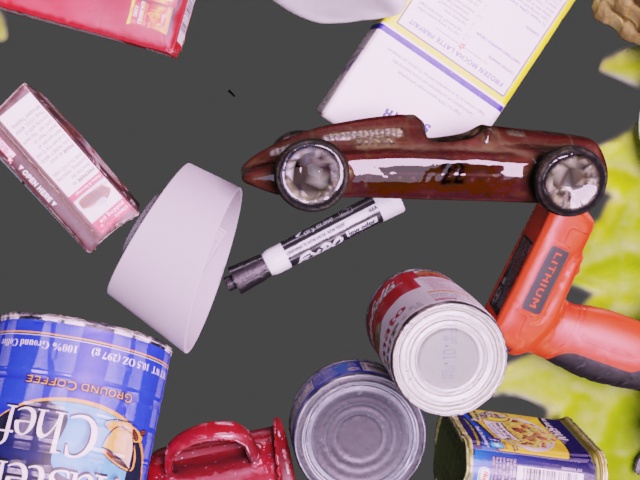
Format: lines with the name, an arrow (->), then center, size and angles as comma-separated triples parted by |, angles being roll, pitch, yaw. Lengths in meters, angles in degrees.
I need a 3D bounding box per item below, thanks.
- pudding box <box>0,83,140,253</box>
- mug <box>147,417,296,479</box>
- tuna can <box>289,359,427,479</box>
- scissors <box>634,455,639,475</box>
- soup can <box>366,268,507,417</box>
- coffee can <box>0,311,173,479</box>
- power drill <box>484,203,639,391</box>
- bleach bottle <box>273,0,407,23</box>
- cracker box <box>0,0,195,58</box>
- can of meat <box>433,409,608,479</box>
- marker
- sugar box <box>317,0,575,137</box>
pudding box -> -0.143, -0.040, 0.601 | 0.039, 0.113, 0.090 | -42, 100, -2
mug -> -0.059, 0.152, 0.641 | 0.081, 0.093, 0.117 | -11, 132, 1
tuna can -> 0.024, 0.121, 0.677 | 0.086, 0.034, 0.086 | -1, 98, -4
scissors -> 0.261, 0.058, 0.697 | 0.202, 0.016, 0.096 | -38, 98, 1
soup can -> 0.067, 0.059, 0.637 | 0.068, 0.102, 0.068 | -1, 99, -5
coffee can -> -0.146, 0.121, 0.602 | 0.102, 0.103, 0.140 | 11, 74, -6
power drill -> 0.210, 0.040, 0.658 | 0.187, 0.057, 0.184 | 26, 97, -1
bleach bottle -> 0.006, -0.252, 0.581 | 0.068, 0.102, 0.251 | -3, 89, 17
cracker box -> -0.162, -0.209, 0.598 | 0.213, 0.072, 0.164 | 15, 94, -5
can of meat -> 0.118, 0.141, 0.654 | 0.084, 0.102, 0.057 | 8, 97, -4
marker -> -0.004, 0.001, 0.665 | 0.121, 0.020, 0.020 | -27, 99, -1
sugar box -> 0.083, -0.124, 0.643 | 0.093, 0.048, 0.176 | 34, 97, -10
